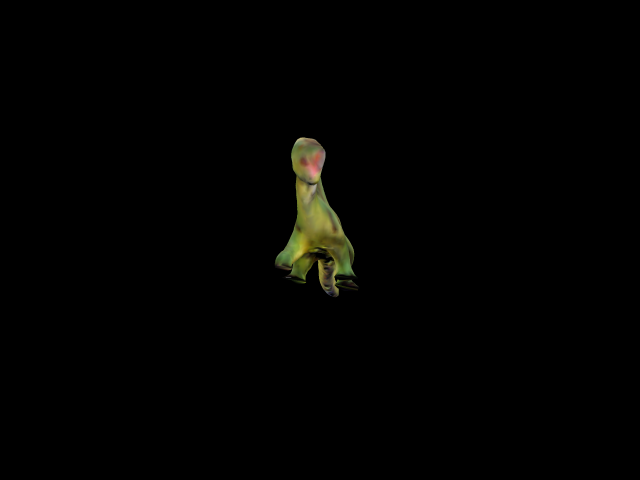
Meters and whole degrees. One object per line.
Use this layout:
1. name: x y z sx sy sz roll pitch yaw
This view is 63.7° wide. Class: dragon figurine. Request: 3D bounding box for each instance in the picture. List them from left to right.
1. dragon figurine: 0.003 -0.043 0.850 0.122 0.246 0.405 -1 -13 4
